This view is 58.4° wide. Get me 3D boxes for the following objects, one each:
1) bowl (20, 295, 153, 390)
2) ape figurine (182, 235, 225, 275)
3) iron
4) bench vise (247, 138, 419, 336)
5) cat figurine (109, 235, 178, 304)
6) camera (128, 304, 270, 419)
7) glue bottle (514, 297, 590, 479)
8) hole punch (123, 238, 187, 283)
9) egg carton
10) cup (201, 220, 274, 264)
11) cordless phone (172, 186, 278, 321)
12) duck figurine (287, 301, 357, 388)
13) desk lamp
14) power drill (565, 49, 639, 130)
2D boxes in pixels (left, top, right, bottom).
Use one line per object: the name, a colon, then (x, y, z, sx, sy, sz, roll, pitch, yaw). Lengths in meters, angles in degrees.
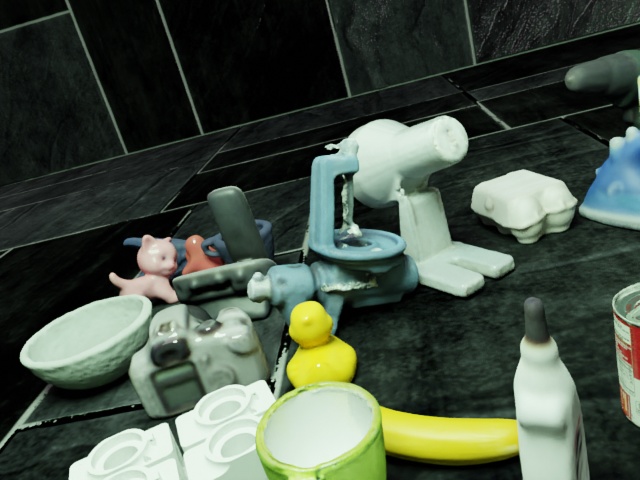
bowl: (-0.289, 0.143, 0.745, 0.167, 0.075, 0.167, -14, 21, 6)
ape figurine: (-0.189, 0.034, 0.926, 0.078, 0.092, 0.076, -24, 23, -22)
iron: (0.451, -0.090, 0.716, 0.257, 0.142, 0.119, 4, 28, 42)
bench vise: (0.014, 0.004, 0.676, 0.208, 0.220, 0.121, -29, 25, -32)
cat figurine: (-0.272, 0.050, 0.907, 0.128, 0.118, 0.067, -31, 26, -35)
camera: (-0.143, 0.117, 0.670, 0.143, 0.101, 0.136, -17, 21, -4)
glue bottle: (0.147, 0.114, 0.368, 0.037, 0.173, 0.078, -4, 24, 28)
hole punch: (-0.281, 0.022, 1.024, 0.108, 0.091, 0.101, 5, 29, 43)
egg carton: (0.290, -0.051, 0.832, 0.107, 0.069, 0.150, -19, 21, -10)
cup: (-0.119, 0.030, 0.882, 0.117, 0.095, 0.092, -11, 21, 13)
cordless phone: (-0.140, 0.020, 0.795, 0.147, 0.185, 0.094, -14, 21, 5)
duck figurine: (-0.005, 0.109, 0.611, 0.077, 0.086, 0.104, -15, 21, 1)
desk lamp: (0.136, -0.057, 0.754, 0.118, 0.214, 0.202, -27, 24, -28)
power drill: (0.458, -0.175, 0.831, 0.230, 0.209, 0.075, -23, 22, -18)
